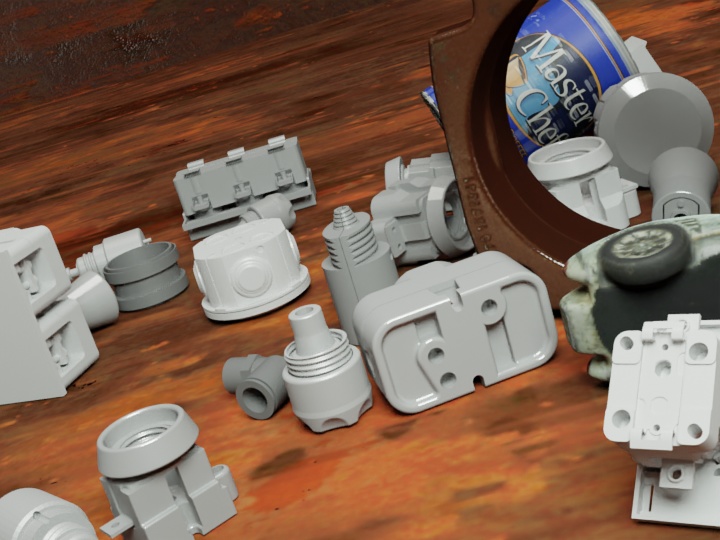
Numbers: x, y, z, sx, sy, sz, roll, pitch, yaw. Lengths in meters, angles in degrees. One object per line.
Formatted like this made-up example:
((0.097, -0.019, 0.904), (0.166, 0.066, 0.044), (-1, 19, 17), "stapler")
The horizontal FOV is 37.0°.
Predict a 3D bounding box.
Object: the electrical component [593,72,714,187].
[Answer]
((0.208, -0.102, 0.771), (0.080, 0.080, 0.051), (-15, 14, 6), "electrical component")

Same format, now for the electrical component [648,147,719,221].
((0.202, -0.045, 0.673), (0.044, 0.044, 0.065), (-9, 25, 22), "electrical component")

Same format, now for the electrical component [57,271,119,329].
((-0.218, 0.032, 0.813), (0.045, 0.045, 0.055), (3, 27, 46), "electrical component")

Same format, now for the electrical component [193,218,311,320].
((-0.080, 0.000, 0.773), (0.080, 0.051, 0.080), (-15, 19, 5), "electrical component")

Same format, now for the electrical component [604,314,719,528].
((0.122, 0.053, 0.403), (0.042, 0.064, 0.081), (-4, 64, 36), "electrical component")

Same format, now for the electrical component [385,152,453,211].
((0.051, -0.069, 0.869), (0.055, 0.048, 0.066), (-6, 20, 9), "electrical component")

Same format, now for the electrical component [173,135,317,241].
((-0.108, -0.079, 1.005), (0.121, 0.063, 0.078), (-16, 18, 3), "electrical component")

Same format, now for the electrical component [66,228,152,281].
((-0.215, -0.008, 0.932), (0.078, 0.040, 0.040), (-18, 18, -4), "electrical component")

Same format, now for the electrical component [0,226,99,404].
((-0.288, 0.039, 0.759), (0.186, 0.105, 0.060), (-9, 20, 22), "electrical component")

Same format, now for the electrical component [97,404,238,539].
((-0.093, 0.096, 0.499), (0.066, 0.055, 0.048), (-29, 22, -32), "electrical component")

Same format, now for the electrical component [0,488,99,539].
((-0.139, 0.124, 0.485), (0.040, 0.040, 0.078), (-32, 23, -37), "electrical component")

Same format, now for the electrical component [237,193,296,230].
((-0.087, -0.040, 0.922), (0.061, 0.035, 0.035), (-29, 21, -25), "electrical component")

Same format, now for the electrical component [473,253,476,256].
((0.092, -0.029, 0.688), (0.048, 0.062, 0.048), (-15, 19, 5), "electrical component")

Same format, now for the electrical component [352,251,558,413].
((0.048, 0.030, 0.570), (0.095, 0.053, 0.059), (-20, 19, -8), "electrical component")

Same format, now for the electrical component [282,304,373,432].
((-0.020, 0.049, 0.561), (0.043, 0.062, 0.043), (-15, 19, 5), "electrical component")

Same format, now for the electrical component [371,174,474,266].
((0.049, -0.036, 0.755), (0.057, 0.058, 0.078), (-6, 22, 38), "electrical component")

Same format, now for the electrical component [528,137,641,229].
((0.145, -0.054, 0.721), (0.078, 0.057, 0.058), (-20, 19, -10), "electrical component")

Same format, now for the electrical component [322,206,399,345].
((0.000, 0.000, 0.655), (0.043, 0.081, 0.043), (-15, 19, 5), "electrical component")

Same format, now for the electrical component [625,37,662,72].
((0.234, -0.167, 0.953), (0.064, 0.081, 0.042), (-38, 16, 10), "electrical component")
